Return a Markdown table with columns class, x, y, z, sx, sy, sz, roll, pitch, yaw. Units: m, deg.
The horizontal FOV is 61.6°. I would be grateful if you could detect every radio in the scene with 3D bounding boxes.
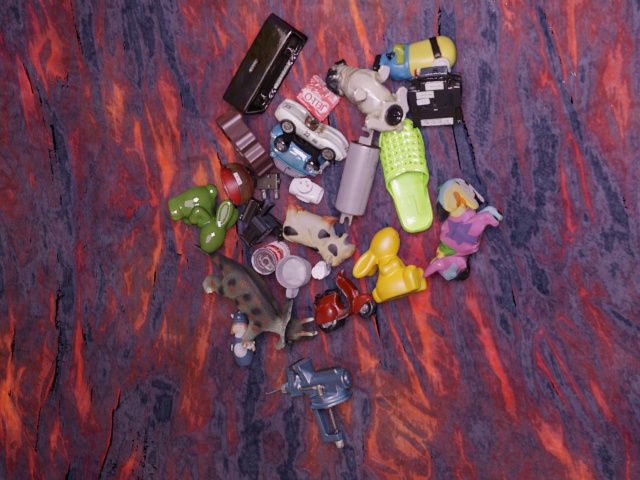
| class | x | y | z | sx | sy | sz | roll | pitch | yaw |
| --- | --- | --- | --- | --- | --- | --- | --- | --- | --- |
| radio | -0.128 | -0.411 | 1.283 | 0.073 | 0.131 | 0.229 | 39 | 110 | 6 |

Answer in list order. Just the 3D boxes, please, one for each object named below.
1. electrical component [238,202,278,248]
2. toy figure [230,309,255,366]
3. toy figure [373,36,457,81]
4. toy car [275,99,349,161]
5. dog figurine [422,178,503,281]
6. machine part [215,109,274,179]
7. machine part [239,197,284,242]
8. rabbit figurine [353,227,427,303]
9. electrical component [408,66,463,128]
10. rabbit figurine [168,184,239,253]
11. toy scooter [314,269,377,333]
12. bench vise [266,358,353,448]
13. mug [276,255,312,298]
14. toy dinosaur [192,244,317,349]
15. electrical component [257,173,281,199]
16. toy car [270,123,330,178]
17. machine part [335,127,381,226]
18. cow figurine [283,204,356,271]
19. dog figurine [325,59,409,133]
| class | x | y | z | sx | sy | sz | roll | pitch | yaw |
| --- | --- | --- | --- | --- | --- | --- | --- | --- | --- |
| electrical component | -0.144 | -0.039 | 1.358 | 0.119 | 0.075 | 0.048 | -44 | 84 | 21 |
| toy figure | -0.216 | 0.270 | 1.496 | 0.064 | 0.058 | 0.154 | -8 | 99 | -20 |
| toy figure | 0.213 | -0.404 | 1.202 | 0.180 | 0.082 | 0.089 | 2 | 103 | 20 |
| toy car | -0.016 | -0.260 | 1.285 | 0.202 | 0.073 | 0.056 | 32 | 132 | -8 |
| dog figurine | 0.301 | -0.011 | 1.242 | 0.191 | 0.108 | 0.219 | 43 | 113 | 5 |
| machine part | -0.181 | -0.235 | 1.317 | 0.056 | 0.179 | 0.179 | -38 | 88 | -4 |
| machine part | -0.144 | -0.052 | 1.414 | 0.139 | 0.039 | 0.084 | 34 | 104 | 10 |
| rabbit figurine | 0.168 | 0.058 | 1.311 | 0.162 | 0.122 | 0.173 | -18 | 81 | 30 |
| electrical component | 0.256 | -0.316 | 1.184 | 0.115 | 0.058 | 0.134 | -1 | 140 | 15 |
| rabbit figurine | -0.293 | -0.051 | 1.423 | 0.159 | 0.121 | 0.170 | -27 | 77 | 0 |
| toy scooter | 0.049 | 0.151 | 1.367 | 0.184 | 0.075 | 0.135 | -27 | 88 | 31 |
| bench vise | -0.001 | 0.434 | 1.424 | 0.224 | 0.129 | 0.240 | -18 | 88 | 19 |
| mug | -0.058 | 0.093 | 1.372 | 0.081 | 0.107 | 0.109 | 4 | 91 | 16 |
| toy dinosaur | -0.178 | 0.143 | 1.391 | 0.404 | 0.131 | 0.192 | 50 | 131 | -5 |
| electrical component | -0.132 | -0.153 | 1.397 | 0.063 | 0.021 | 0.094 | 1 | 101 | 18 |
| toy car | -0.060 | -0.210 | 1.328 | 0.161 | 0.109 | 0.103 | 39 | 133 | -5 |
| machine part | 0.091 | -0.148 | 1.292 | 0.079 | 0.079 | 0.243 | 18 | 108 | 14 |
| cow figurine | -0.003 | -0.004 | 1.353 | 0.195 | 0.085 | 0.127 | 21 | 101 | 11 |
| dog figurine | 0.105 | -0.328 | 1.240 | 0.121 | 0.191 | 0.172 | -33 | 121 | -8 |
